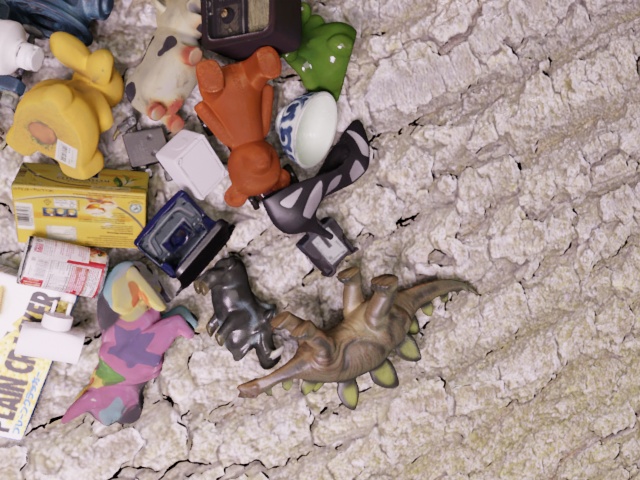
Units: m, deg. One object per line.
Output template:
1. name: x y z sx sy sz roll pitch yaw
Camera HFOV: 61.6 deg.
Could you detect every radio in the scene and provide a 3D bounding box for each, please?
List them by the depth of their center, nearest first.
1. radio: -0.097 -0.368 0.733 0.073 0.131 0.229 3 86 -58

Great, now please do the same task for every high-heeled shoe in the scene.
1. high-heeled shoe: -0.007 -0.113 0.825 0.145 0.086 0.249 33 60 -36

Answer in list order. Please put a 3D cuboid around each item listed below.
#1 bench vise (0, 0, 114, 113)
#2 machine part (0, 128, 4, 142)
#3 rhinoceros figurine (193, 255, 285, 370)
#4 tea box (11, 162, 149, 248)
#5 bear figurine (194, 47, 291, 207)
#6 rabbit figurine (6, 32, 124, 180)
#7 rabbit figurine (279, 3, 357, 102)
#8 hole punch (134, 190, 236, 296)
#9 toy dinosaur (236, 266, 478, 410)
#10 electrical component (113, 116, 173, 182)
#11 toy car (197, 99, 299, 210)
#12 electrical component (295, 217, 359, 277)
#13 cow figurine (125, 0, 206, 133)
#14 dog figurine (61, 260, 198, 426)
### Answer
1. bench vise: -0.408 -0.298 0.722 0.224 0.129 0.240 16 84 -13
2. machine part: -0.528 -0.214 0.711 0.243 0.079 0.079 38 82 -14
3. rhinoceros figurine: -0.124 0.119 0.846 0.112 0.073 0.190 -26 97 -24
4. tea box: -0.331 -0.047 0.759 0.170 0.068 0.098 4 125 -17
5. bear figurine: -0.102 -0.150 0.754 0.120 0.132 0.195 -16 97 -18
6. rabbit figurine: -0.328 -0.195 0.725 0.122 0.162 0.173 22 42 0
7. rabbit figurine: -0.038 -0.291 0.823 0.170 0.159 0.121 15 98 -1
8. hole punch: -0.199 0.002 0.795 0.092 0.115 0.142 34 73 5
9. toy dinosaur: 0.082 0.144 0.872 0.471 0.105 0.198 -26 117 -21
10. electrical component: -0.265 -0.134 0.804 0.078 0.045 0.102 -10 95 -14
11. toy car: -0.112 -0.142 0.844 0.089 0.053 0.202 -33 104 -2
12. electrical component: -0.002 -0.003 0.883 0.119 0.048 0.075 45 80 -13
13. cow figurine: -0.217 -0.272 0.787 0.127 0.085 0.195 35 97 21
14. dog figurine: -0.295 0.159 0.778 0.219 0.108 0.191 -42 103 -8
